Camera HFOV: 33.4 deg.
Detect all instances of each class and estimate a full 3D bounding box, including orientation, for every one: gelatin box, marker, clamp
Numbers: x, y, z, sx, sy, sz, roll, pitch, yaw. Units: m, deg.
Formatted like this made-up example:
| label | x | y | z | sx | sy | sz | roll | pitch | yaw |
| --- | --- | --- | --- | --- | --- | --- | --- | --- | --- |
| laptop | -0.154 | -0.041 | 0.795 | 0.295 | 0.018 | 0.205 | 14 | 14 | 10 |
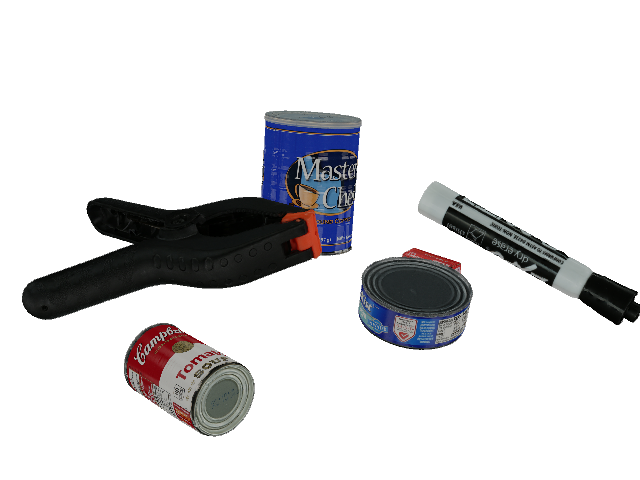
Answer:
| label | x | y | z | sx | sy | sz | roll | pitch | yaw |
| --- | --- | --- | --- | --- | --- | --- | --- | --- | --- |
| gelatin box | 0.140 | 0.061 | 1.353 | 0.073 | 0.089 | 0.030 | 21 | 35 | 38 |
| marker | 0.104 | 0.006 | 0.532 | 0.121 | 0.020 | 0.020 | 31 | 11 | 20 |
| clamp | -0.088 | 0.008 | 0.628 | 0.172 | 0.039 | 0.120 | -3 | 35 | 23 |

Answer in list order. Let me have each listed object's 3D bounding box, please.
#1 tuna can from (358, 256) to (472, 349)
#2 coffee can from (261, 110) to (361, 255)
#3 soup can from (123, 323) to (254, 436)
| label | x | y | z | sx | sy | sz | roll | pitch | yaw |
| --- | --- | --- | --- | --- | --- | --- | --- | --- | --- |
| tuna can | 0.072 | 0.048 | 0.825 | 0.086 | 0.034 | 0.086 | 5 | 28 | -3 |
| coffee can | -0.012 | -0.063 | 1.139 | 0.103 | 0.140 | 0.103 | 4 | 12 | -1 |
| soup can | -0.114 | 0.120 | 0.924 | 0.068 | 0.068 | 0.102 | 0 | 16 | -45 |
